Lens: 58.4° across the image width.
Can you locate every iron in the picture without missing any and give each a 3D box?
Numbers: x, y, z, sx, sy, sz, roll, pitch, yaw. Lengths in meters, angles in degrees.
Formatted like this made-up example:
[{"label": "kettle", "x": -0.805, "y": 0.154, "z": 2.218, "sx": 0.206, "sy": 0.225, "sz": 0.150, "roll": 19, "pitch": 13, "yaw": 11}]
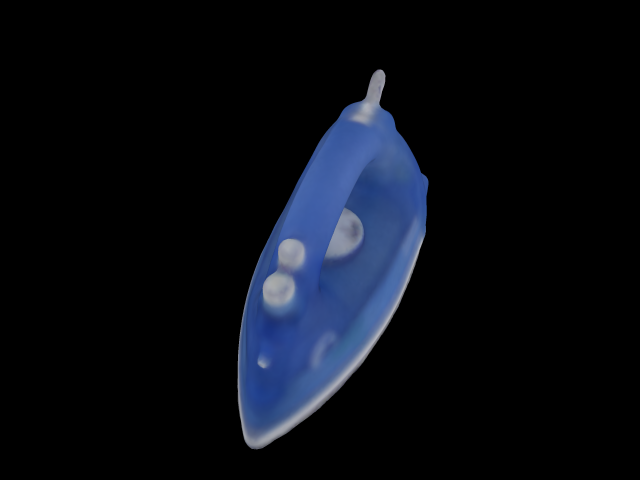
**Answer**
[{"label": "iron", "x": 0.004, "y": 0.001, "z": 0.400, "sx": 0.118, "sy": 0.141, "sz": 0.258, "roll": 16, "pitch": 51, "yaw": 14}]
